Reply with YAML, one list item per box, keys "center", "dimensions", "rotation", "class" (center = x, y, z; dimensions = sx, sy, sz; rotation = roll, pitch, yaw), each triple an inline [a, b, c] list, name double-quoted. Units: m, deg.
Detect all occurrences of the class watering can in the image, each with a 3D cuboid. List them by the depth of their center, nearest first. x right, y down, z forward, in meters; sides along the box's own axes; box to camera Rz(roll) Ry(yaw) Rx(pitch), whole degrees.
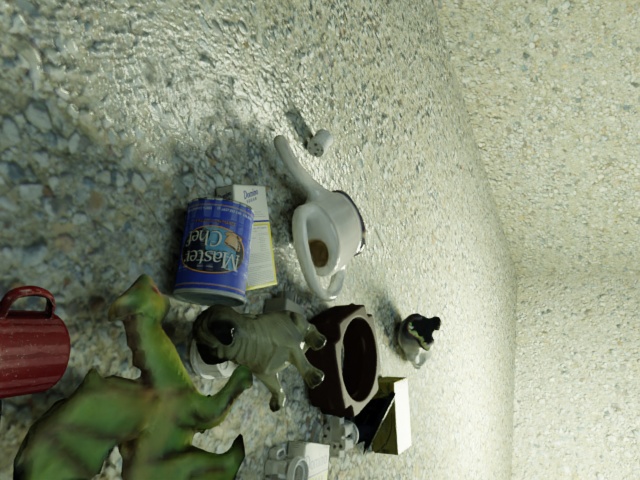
- center: [0.003, -0.053, 1.052]
  dimensions: [0.227, 0.103, 0.345]
  rotation: [-30, 109, -60]
  class: "watering can"

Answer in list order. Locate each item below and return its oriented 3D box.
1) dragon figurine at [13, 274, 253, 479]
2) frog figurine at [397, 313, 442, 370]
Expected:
- center: [-0.206, 0.241, 0.560]
  dimensions: [0.240, 0.121, 0.417]
  rotation: [25, 62, -40]
  class: "dragon figurine"
- center: [0.273, 0.293, 1.481]
  dimensions: [0.155, 0.122, 0.141]
  rotation: [105, -4, -48]
  class: "frog figurine"
